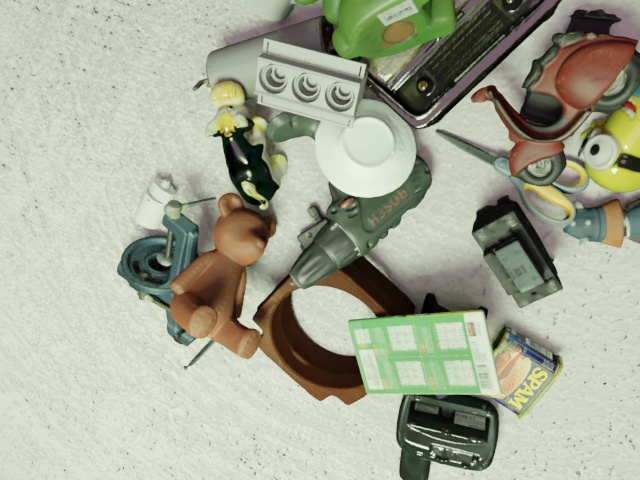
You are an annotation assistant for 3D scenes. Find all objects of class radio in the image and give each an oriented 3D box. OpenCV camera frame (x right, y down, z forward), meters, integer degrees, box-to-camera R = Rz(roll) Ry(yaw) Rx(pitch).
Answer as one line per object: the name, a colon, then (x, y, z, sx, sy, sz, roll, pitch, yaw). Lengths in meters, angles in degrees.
radio: (0.160, -0.247, 0.638, 0.131, 0.073, 0.229, 48, 116, 2)

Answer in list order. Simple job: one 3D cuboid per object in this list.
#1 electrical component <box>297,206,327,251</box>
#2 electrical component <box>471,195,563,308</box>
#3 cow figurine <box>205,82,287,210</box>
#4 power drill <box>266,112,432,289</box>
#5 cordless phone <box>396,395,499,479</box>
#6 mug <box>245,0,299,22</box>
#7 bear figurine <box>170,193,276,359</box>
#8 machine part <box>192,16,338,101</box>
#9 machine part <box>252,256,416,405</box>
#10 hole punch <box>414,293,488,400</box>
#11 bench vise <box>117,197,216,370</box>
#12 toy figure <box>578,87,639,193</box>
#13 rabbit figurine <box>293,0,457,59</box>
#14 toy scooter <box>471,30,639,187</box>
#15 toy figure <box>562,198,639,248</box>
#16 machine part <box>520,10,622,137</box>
electrical component: (-0.002, -0.002, 0.796, 0.063, 0.021, 0.094, -30, 95, 24)
electrical component: (0.241, 0.014, 0.659, 0.058, 0.134, 0.115, -34, 95, 24)
cow figurine: (-0.106, -0.123, 0.724, 0.068, 0.098, 0.167, -12, 132, 19)
power drill: (0.014, -0.076, 0.694, 0.232, 0.086, 0.207, -32, 78, -10)
cordless phone: (0.185, 0.318, 0.811, 0.147, 0.089, 0.184, 9, 120, 15)
mug: (-0.046, -0.335, 0.686, 0.110, 0.081, 0.107, 23, 123, 2)
bear figurine: (-0.116, 0.042, 0.736, 0.132, 0.120, 0.196, 19, 74, 49)
machine part: (-0.062, -0.236, 0.716, 0.243, 0.079, 0.079, -10, 103, 22)
machine part: (0.022, 0.123, 0.780, 0.201, 0.087, 0.201, 42, 121, -3)
hole punch: (0.179, 0.146, 0.735, 0.092, 0.116, 0.142, 15, 111, 5)
bench vise: (-0.217, 0.050, 0.822, 0.224, 0.129, 0.240, 38, 132, 22)
toy figure: (0.373, -0.135, 0.599, 0.089, 0.082, 0.180, 39, 112, 7)
rabbit figurine: (0.057, -0.290, 0.587, 0.159, 0.121, 0.170, -21, 73, 34)
toy scooter: (0.252, -0.160, 0.599, 0.135, 0.075, 0.183, 38, 119, 7)
toy figure: (0.375, -0.020, 0.645, 0.155, 0.064, 0.057, -4, 142, 25)
machine part: (0.293, -0.199, 0.630, 0.084, 0.039, 0.138, 26, 114, 16)
